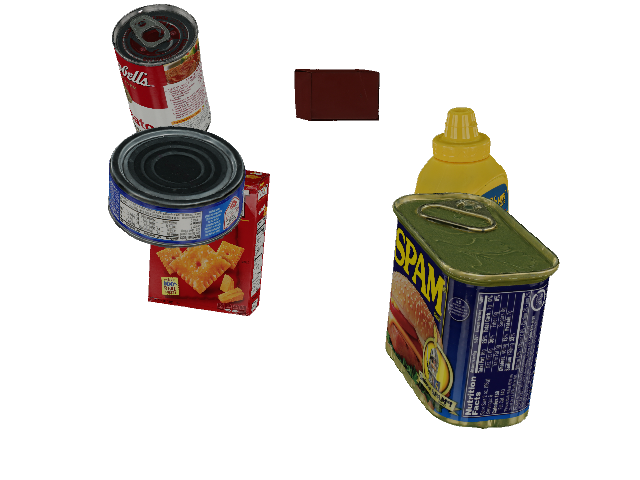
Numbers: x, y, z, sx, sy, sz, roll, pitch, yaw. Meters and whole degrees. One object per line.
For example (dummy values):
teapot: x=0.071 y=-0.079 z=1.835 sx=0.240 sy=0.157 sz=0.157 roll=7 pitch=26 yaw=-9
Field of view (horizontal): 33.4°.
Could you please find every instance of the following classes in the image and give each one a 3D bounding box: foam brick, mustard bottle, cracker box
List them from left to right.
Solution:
cracker box: x=-0.170 y=-0.003 z=1.610 sx=0.164 sy=0.214 sz=0.072 roll=9 pitch=18 yaw=9
foam brick: x=0.017 y=-0.152 z=1.112 sx=0.078 sy=0.051 sz=0.053 roll=-3 pitch=13 yaw=-18
mustard bottle: x=0.105 y=-0.003 z=0.787 sx=0.058 sy=0.192 sz=0.096 roll=13 pitch=26 yaw=37

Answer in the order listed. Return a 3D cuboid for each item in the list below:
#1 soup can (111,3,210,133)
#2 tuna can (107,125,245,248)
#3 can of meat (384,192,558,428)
soup can: x=-0.128 y=-0.133 z=0.875 sx=0.068 sy=0.068 sz=0.102 roll=0 pitch=-36 yaw=2
tuna can: x=-0.090 y=-0.035 z=0.669 sx=0.086 sy=0.034 sz=0.086 roll=5 pitch=40 yaw=-4
can of meat: x=0.070 y=0.033 z=0.531 sx=0.057 sy=0.084 sz=0.102 roll=-3 pitch=24 yaw=-15
